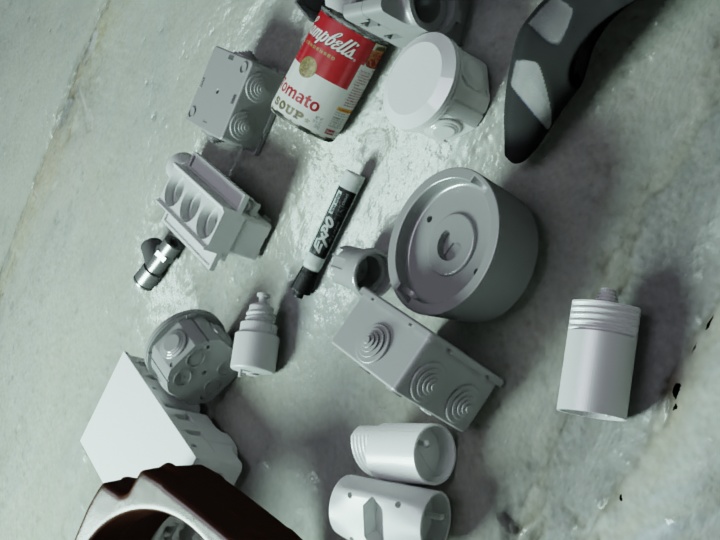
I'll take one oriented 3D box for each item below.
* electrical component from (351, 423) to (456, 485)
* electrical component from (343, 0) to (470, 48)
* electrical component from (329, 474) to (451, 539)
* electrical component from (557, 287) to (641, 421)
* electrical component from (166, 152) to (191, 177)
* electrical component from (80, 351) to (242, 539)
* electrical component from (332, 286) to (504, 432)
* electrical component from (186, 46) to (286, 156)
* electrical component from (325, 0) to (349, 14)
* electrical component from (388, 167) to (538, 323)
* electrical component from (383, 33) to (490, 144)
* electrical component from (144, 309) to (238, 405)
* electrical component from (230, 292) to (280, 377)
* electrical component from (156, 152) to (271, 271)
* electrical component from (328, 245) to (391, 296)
[{"bbox_3d":[0.026,0.134,0.790,0.081,0.043,0.043,-8,69,48],"label":"electrical component"},{"bbox_3d":[0.041,-0.214,0.874,0.056,0.089,0.050,5,79,50],"label":"electrical component"},{"bbox_3d":[0.022,0.191,0.768,0.077,0.043,0.079,3,100,34],"label":"electrical component"},{"bbox_3d":[0.151,0.051,0.676,0.043,0.043,0.081,-2,74,49],"label":"electrical component"},{"bbox_3d":[-0.179,-0.097,1.127,0.044,0.044,0.065,-60,36,14],"label":"electrical component"},{"bbox_3d":[-0.188,0.172,1.013,0.186,0.060,0.105,41,107,49],"label":"electrical component"},{"bbox_3d":[0.039,0.064,0.761,0.048,0.100,0.100,-56,40,-1],"label":"electrical component"},{"bbox_3d":[-0.126,-0.173,1.087,0.100,0.048,0.099,32,101,50],"label":"electrical component"},{"bbox_3d":[-0.016,-0.254,0.998,0.044,0.044,0.065,-30,59,39],"label":"electrical component"},{"bbox_3d":[0.079,-0.013,0.773,0.108,0.060,0.108,-22,59,43],"label":"electrical component"},{"bbox_3d":[0.061,-0.143,0.854,0.080,0.051,0.080,-22,59,43],"label":"electrical component"},{"bbox_3d":[-0.155,0.081,0.997,0.051,0.080,0.080,45,111,42],"label":"electrical component"},{"bbox_3d":[-0.092,0.059,0.961,0.040,0.040,0.078,-9,69,48],"label":"electrical component"},{"bbox_3d":[-0.142,-0.055,1.047,0.121,0.063,0.078,39,106,49],"label":"electrical component"},{"bbox_3d":[0.000,0.000,0.879,0.046,0.040,0.040,18,90,57],"label":"electrical component"}]
